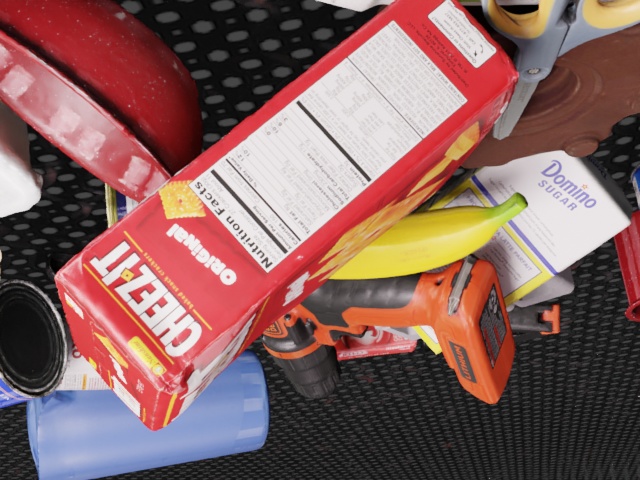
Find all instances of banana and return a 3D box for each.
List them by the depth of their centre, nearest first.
[{"bbox_3d":[0.021,-0.004,0.642,0.197,0.037,0.070,-5,140,-11],"label":"banana"}]

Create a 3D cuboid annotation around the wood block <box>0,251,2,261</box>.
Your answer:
[{"bbox_3d":[-0.292,0.050,0.734,0.090,0.090,0.206,7,172,-29],"label":"wood block"}]

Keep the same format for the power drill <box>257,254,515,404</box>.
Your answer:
[{"bbox_3d":[0.037,0.063,0.747,0.188,0.057,0.184,5,142,26],"label":"power drill"}]

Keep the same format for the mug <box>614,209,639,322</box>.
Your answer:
[{"bbox_3d":[0.303,0.014,0.913,0.093,0.081,0.117,-5,158,-5],"label":"mug"}]

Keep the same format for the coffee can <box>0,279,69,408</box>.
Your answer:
[{"bbox_3d":[-0.303,0.100,0.912,0.140,0.103,0.102,-17,156,22],"label":"coffee can"}]

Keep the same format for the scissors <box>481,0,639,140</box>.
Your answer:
[{"bbox_3d":[0.125,-0.095,0.530,0.096,0.016,0.201,-7,162,13],"label":"scissors"}]

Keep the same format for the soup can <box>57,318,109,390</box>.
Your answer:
[{"bbox_3d":[-0.204,0.106,1.002,0.102,0.068,0.069,0,156,-16],"label":"soup can"}]

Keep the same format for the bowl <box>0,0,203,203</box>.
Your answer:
[{"bbox_3d":[-0.114,-0.080,0.538,0.162,0.055,0.162,34,167,9],"label":"bowl"}]

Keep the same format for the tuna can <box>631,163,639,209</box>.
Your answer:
[{"bbox_3d":[0.289,-0.044,0.832,0.086,0.034,0.086,-6,158,-3],"label":"tuna can"}]

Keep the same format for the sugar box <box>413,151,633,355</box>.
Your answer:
[{"bbox_3d":[0.122,-0.004,0.757,0.176,0.093,0.048,-38,-175,27],"label":"sugar box"}]

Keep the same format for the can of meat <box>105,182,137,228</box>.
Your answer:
[{"bbox_3d":[-0.106,0.003,0.767,0.084,0.057,0.102,-6,131,-8],"label":"can of meat"}]

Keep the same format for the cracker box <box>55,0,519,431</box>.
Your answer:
[{"bbox_3d":[-0.017,-0.007,0.512,0.213,0.072,0.164,-41,174,-17],"label":"cracker box"}]

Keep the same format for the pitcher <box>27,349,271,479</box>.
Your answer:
[{"bbox_3d":[-0.182,0.183,1.120,0.242,0.145,0.149,-3,-168,-17],"label":"pitcher"}]

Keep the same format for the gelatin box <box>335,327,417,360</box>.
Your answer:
[{"bbox_3d":[0.042,0.057,0.928,0.073,0.089,0.030,-6,158,-1],"label":"gelatin box"}]

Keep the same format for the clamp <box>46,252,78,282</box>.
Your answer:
[{"bbox_3d":[-0.146,0.032,0.880,0.120,0.039,0.171,-8,154,4],"label":"clamp"}]

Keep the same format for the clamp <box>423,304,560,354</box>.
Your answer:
[{"bbox_3d":[0.135,0.084,1.057,0.164,0.036,0.210,15,161,-42],"label":"clamp"}]

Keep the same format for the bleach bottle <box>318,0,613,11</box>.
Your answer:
[{"bbox_3d":[0.083,-0.149,0.486,0.250,0.068,0.102,-4,158,-3],"label":"bleach bottle"}]
